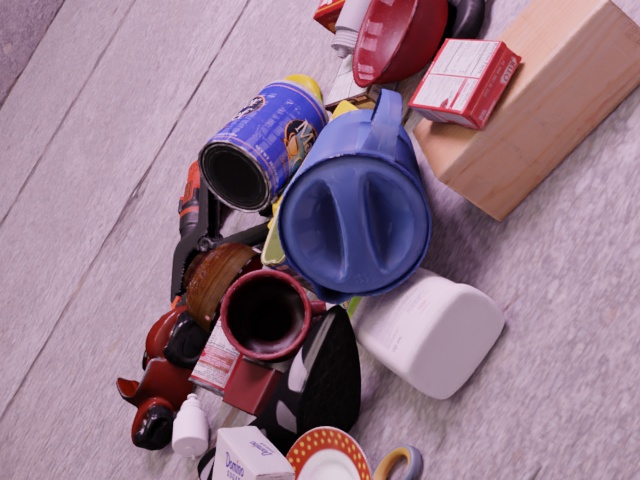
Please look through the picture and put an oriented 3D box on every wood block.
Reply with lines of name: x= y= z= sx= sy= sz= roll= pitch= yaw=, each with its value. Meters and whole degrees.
wood block: x=0.192 y=-0.131 z=0.956 sx=0.206 sy=0.090 sz=0.091 roll=-47 pitch=32 yaw=21

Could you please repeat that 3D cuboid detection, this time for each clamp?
clamp: x=-0.125 y=0.008 z=1.345 sx=0.165 sy=0.036 sz=0.210 roll=34 pitch=108 yaw=31
clamp: x=0.155 y=-0.267 z=1.195 sx=0.171 sy=0.039 sz=0.120 roll=-66 pitch=19 yaw=-9

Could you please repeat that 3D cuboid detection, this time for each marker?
marker: x=-0.036 y=-0.064 z=1.322 sx=0.121 sy=0.020 sz=0.020 roll=-37 pitch=35 yaw=35

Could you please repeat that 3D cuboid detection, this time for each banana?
banana: x=-0.058 y=-0.183 z=1.451 sx=0.198 sy=0.037 sz=0.069 roll=-18 pitch=49 yaw=50

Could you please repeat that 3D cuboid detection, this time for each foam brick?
foam brick: x=-0.055 y=0.161 z=1.107 sx=0.078 sy=0.053 sz=0.051 roll=5 pitch=67 yaw=61

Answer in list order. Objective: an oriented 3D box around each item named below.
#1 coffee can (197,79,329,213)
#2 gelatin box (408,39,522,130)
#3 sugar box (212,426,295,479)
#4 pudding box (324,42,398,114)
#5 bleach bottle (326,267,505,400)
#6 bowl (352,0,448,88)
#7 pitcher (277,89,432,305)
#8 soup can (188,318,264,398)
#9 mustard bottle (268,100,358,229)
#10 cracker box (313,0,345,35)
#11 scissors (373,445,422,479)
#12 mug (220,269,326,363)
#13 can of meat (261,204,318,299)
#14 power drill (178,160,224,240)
coffee can: x=-0.066 y=-0.114 z=1.281 sx=0.103 sy=0.102 sz=0.140 roll=-22 pitch=22 yaw=48
gelatin box: x=0.127 y=-0.138 z=0.939 sx=0.073 sy=0.030 sz=0.089 roll=-61 pitch=30 yaw=-4
sugar box: x=-0.068 y=0.267 z=0.960 sx=0.093 sy=0.048 sz=0.176 roll=34 pitch=117 yaw=58
pudding box: x=0.060 y=-0.205 z=1.286 sx=0.090 sy=0.039 sz=0.113 roll=-9 pitch=54 yaw=56
bleach bottle: x=0.069 y=0.057 z=1.003 sx=0.102 sy=0.068 sz=0.251 roll=-54 pitch=26 yaw=0
bowl: x=0.096 y=-0.236 z=1.183 sx=0.162 sy=0.055 sz=0.162 roll=-54 pitch=25 yaw=40
pitcher: x=0.042 y=-0.058 z=1.021 sx=0.149 sy=0.145 sz=0.242 roll=-28 pitch=15 yaw=13
soup can: x=-0.094 y=0.124 z=1.186 sx=0.069 sy=0.068 sz=0.102 roll=5 pitch=67 yaw=59
mustard bottle: x=-0.002 y=-0.067 z=1.229 sx=0.192 sy=0.058 sz=0.096 roll=-55 pitch=17 yaw=7
cracker box: x=0.089 y=-0.374 z=1.364 sx=0.164 sy=0.072 sz=0.213 roll=-9 pitch=56 yaw=55
scissors: x=0.029 y=0.246 z=0.932 sx=0.202 sy=0.016 sz=0.096 roll=-36 pitch=34 yaw=35
mug: x=-0.040 y=0.081 z=1.114 sx=0.117 sy=0.081 sz=0.093 roll=-13 pitch=76 yaw=1
can of meat: x=-0.008 y=0.002 z=1.150 sx=0.058 sy=0.083 sz=0.102 roll=-16 pitch=50 yaw=51
power drill: x=-0.122 y=-0.069 z=1.424 sx=0.188 sy=0.057 sz=0.184 roll=-35 pitch=39 yaw=35
